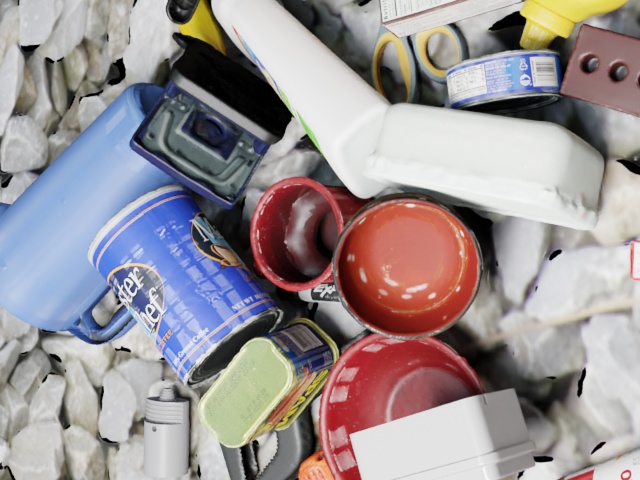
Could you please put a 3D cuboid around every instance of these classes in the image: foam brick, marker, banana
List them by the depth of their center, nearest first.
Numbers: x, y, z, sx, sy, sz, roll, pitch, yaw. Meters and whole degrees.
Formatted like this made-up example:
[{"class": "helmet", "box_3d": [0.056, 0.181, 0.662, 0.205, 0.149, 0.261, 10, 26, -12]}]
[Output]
[{"class": "foam brick", "box_3d": [0.220, -0.116, 0.757, 0.078, 0.051, 0.053, 24, 103, 33]}, {"class": "marker", "box_3d": [0.012, 0.047, 0.924, 0.121, 0.020, 0.020, 2, 92, 35]}, {"class": "banana", "box_3d": [-0.129, -0.243, 0.995, 0.037, 0.070, 0.198, -19, 84, -7]}]

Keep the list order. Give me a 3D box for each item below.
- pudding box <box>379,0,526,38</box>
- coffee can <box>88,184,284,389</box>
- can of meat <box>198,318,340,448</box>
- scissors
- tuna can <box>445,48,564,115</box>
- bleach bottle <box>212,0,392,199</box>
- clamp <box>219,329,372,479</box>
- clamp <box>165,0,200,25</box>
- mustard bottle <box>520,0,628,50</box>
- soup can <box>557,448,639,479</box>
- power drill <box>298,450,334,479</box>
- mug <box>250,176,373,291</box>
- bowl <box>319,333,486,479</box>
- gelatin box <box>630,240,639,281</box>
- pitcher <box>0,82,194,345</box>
[{"class": "pudding box", "box_3d": [0.099, -0.218, 0.837, 0.114, 0.039, 0.090, -12, 78, 29]}, {"class": "coffee can", "box_3d": [-0.113, 0.038, 0.894, 0.103, 0.102, 0.140, -47, 74, 26]}, {"class": "can of meat", "box_3d": [-0.042, 0.118, 0.877, 0.057, 0.083, 0.102, 44, 110, 16]}, {"class": "scissors", "box_3d": [0.072, -0.204, 0.882, 0.096, 0.016, 0.202, -6, 87, 33]}, {"class": "tuna can", "box_3d": [0.138, -0.116, 0.794, 0.086, 0.085, 0.034, -8, 87, 35]}, {"class": "bleach bottle", "box_3d": [-0.021, -0.149, 0.909, 0.068, 0.102, 0.251, -39, 57, 0]}, {"class": "clamp", "box_3d": [-0.034, 0.143, 0.943, 0.165, 0.036, 0.210, 12, 103, 26]}, {"class": "clamp", "box_3d": [-0.078, -0.275, 0.923, 0.120, 0.039, 0.171, -18, 53, 41]}, {"class": "mustard bottle", "box_3d": [0.199, -0.222, 0.767, 0.096, 0.058, 0.192, 38, 111, 27]}, {"class": "soup can", "box_3d": [0.211, 0.191, 0.758, 0.102, 0.068, 0.068, -31, 74, 30]}, {"class": "power drill", "box_3d": [-0.008, 0.298, 0.920, 0.188, 0.057, 0.184, -38, 66, 26]}, {"class": "mug", "box_3d": [-0.006, 0.001, 0.898, 0.117, 0.081, 0.093, -37, 70, 29]}, {"class": "bowl", "box_3d": [0.079, 0.149, 0.856, 0.162, 0.055, 0.162, 0, 91, 35]}, {"class": "gelatin box", "box_3d": [0.263, 0.014, 0.716, 0.089, 0.073, 0.030, 2, 92, 35]}, {"class": "pitcher", "box_3d": [-0.203, -0.024, 1.015, 0.243, 0.149, 0.145, -43, 35, 24]}]
